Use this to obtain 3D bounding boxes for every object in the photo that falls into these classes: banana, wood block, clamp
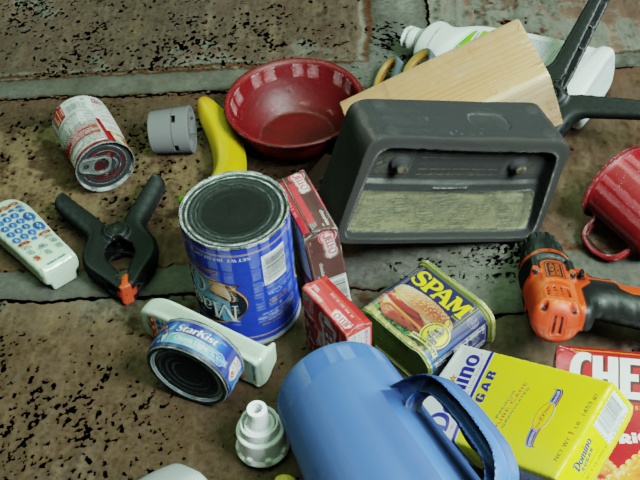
[{"bbox_3d":[-0.113,-0.094,1.190,0.069,0.037,0.197,32,33,-23],"label":"banana"},{"bbox_3d":[0.138,-0.135,1.129,0.206,0.090,0.091,-24,54,9],"label":"wood block"},{"bbox_3d":[0.269,-0.152,1.165,0.210,0.036,0.165,-37,64,18],"label":"clamp"},{"bbox_3d":[-0.205,-0.007,1.128,0.120,0.039,0.171,-23,52,-9],"label":"clamp"}]

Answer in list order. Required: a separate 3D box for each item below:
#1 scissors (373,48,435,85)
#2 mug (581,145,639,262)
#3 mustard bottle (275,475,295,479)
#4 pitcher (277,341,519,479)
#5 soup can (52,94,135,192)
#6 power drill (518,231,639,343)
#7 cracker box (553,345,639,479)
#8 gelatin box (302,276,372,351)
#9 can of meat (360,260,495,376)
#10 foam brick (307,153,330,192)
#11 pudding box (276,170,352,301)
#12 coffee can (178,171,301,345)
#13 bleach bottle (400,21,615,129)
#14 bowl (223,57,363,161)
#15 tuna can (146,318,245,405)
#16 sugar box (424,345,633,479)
[{"bbox_3d":[0.094,-0.154,1.233,0.096,0.016,0.201,-29,37,29],"label":"scissors"},{"bbox_3d":[0.318,-0.027,1.076,0.117,0.093,0.082,-43,57,5],"label":"mug"},{"bbox_3d":[-0.039,0.269,0.830,0.096,0.058,0.191,-1,46,10],"label":"mustard bottle"},{"bbox_3d":[0.057,0.181,0.835,0.149,0.145,0.243,-26,38,-6],"label":"pitcher"},{"bbox_3d":[-0.259,-0.112,1.212,0.068,0.068,0.102,-22,48,-16],"label":"soup can"},{"bbox_3d":[0.281,0.047,1.002,0.187,0.057,0.184,5,25,5],"label":"power drill"},{"bbox_3d":[0.269,0.191,0.870,0.164,0.072,0.213,5,46,10],"label":"cracker box"},{"bbox_3d":[0.016,0.087,0.981,0.030,0.089,0.073,-27,50,-21],"label":"gelatin box"},{"bbox_3d":[0.099,0.079,1.006,0.083,0.057,0.102,-34,52,-22],"label":"can of meat"},{"bbox_3d":[0.008,-0.044,1.136,0.053,0.051,0.078,21,51,23],"label":"foam brick"},{"bbox_3d":[-0.007,0.001,1.050,0.039,0.113,0.090,-19,47,-9],"label":"pudding box"},{"bbox_3d":[-0.074,0.019,1.019,0.103,0.140,0.103,-3,46,2],"label":"coffee can"},{"bbox_3d":[0.214,-0.214,1.274,0.251,0.068,0.102,24,61,27],"label":"bleach bottle"},{"bbox_3d":[-0.028,-0.141,1.230,0.162,0.055,0.162,-2,46,2],"label":"bowl"},{"bbox_3d":[-0.114,0.112,0.971,0.086,0.086,0.033,15,51,18],"label":"tuna can"},{"bbox_3d":[0.159,0.146,0.876,0.177,0.048,0.093,10,57,53],"label":"sugar box"}]
